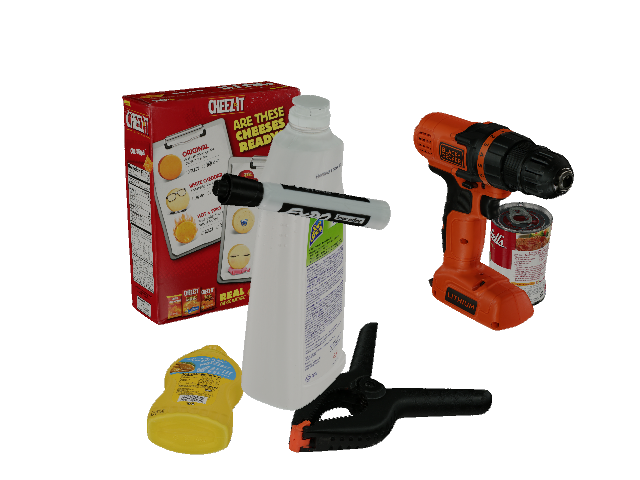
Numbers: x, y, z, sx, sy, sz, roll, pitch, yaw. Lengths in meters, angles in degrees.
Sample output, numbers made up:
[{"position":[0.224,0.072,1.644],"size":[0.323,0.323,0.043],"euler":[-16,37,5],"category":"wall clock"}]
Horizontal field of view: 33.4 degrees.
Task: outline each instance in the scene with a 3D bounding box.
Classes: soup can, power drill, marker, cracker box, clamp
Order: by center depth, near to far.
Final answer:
[{"position":[-0.010,-0.023,0.651],"size":[0.120,0.020,0.020],"euler":[9,-5,-32],"category":"marker"},{"position":[0.159,-0.016,0.983],"size":[0.057,0.188,0.185],"euler":[-17,27,-28],"category":"power drill"},{"position":[0.055,0.154,1.025],"size":[0.165,0.036,0.209],"euler":[24,32,29],"category":"clamp"},{"position":[-0.104,-0.041,1.042],"size":[0.163,0.214,0.072],"euler":[-11,20,-34],"category":"cracker box"},{"position":[0.226,0.016,1.214],"size":[0.068,0.102,0.068],"euler":[-2,30,1],"category":"soup can"}]

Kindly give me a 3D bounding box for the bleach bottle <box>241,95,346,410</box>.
[{"position":[-0.014,0.006,0.847],"size":[0.068,0.251,0.102],"euler":[17,29,22],"category":"bleach bottle"}]

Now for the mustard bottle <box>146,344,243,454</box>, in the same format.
[{"position":[-0.143,0.180,1.286],"size":[0.096,0.058,0.191],"euler":[3,25,4],"category":"mustard bottle"}]
